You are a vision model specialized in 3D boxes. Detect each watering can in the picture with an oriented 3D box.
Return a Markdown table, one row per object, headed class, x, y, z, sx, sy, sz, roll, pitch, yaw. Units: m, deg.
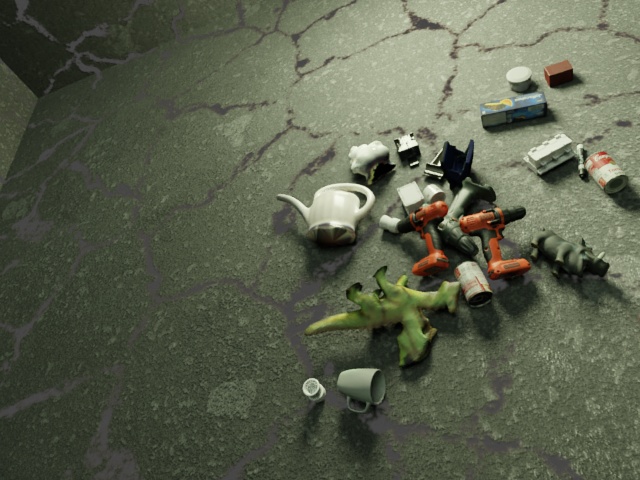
| class | x | y | z | sx | sy | sz | roll | pitch | yaw |
| --- | --- | --- | --- | --- | --- | --- | --- | --- | --- |
| watering can | 0.005 | -0.083 | 1.648 | 0.347 | 0.102 | 0.230 | -5 | 53 | 20 |

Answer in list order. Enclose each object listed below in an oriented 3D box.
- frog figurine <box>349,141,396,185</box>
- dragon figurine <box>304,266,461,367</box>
| class | x | y | z | sx | sy | sz | roll | pitch | yaw |
| --- | --- | --- | --- | --- | --- | --- | --- | --- | --- |
| frog figurine | 0.157 | -0.281 | 1.735 | 0.136 | 0.121 | 0.162 | -46 | 58 | 11 |
| dragon figurine | 0.182 | 0.214 | 1.336 | 0.411 | 0.120 | 0.247 | -34 | 55 | -3 |
